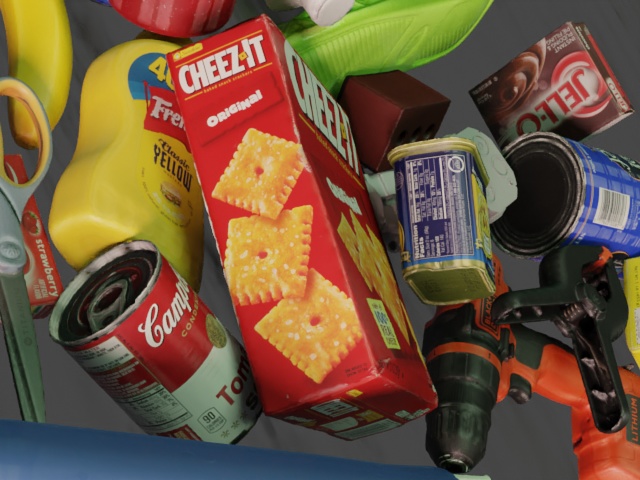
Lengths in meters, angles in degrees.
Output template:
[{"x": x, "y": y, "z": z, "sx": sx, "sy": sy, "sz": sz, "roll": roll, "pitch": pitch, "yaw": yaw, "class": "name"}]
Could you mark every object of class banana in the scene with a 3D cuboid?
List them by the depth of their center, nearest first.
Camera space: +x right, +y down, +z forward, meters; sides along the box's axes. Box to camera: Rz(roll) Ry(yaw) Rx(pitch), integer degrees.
[{"x": -0.185, "y": -0.144, "z": 0.630, "sx": 0.069, "sy": 0.037, "sz": 0.198, "roll": -21, "pitch": 78, "yaw": -33, "class": "banana"}]

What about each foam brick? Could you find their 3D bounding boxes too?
[{"x": 0.048, "y": -0.086, "z": 0.761, "sx": 0.051, "sy": 0.053, "sz": 0.078, "roll": 33, "pitch": 27, "yaw": 22, "class": "foam brick"}]

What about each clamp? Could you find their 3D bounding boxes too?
[{"x": 0.176, "y": 0.047, "z": 0.759, "sx": 0.120, "sy": 0.039, "sz": 0.171, "roll": 45, "pitch": 32, "yaw": -14, "class": "clamp"}]

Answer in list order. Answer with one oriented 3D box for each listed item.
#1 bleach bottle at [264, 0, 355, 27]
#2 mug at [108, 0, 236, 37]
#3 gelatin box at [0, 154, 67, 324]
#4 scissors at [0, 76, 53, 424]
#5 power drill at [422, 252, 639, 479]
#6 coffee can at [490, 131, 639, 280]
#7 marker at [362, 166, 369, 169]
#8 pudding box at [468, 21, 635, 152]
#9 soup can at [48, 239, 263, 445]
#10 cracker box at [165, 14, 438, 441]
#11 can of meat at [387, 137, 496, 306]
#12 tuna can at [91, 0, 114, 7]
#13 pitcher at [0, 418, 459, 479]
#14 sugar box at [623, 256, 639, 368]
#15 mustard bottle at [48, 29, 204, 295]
[{"x": -0.061, "y": -0.231, "z": 0.706, "sx": 0.067, "sy": 0.103, "sz": 0.251, "roll": -14, "pitch": 60, "yaw": -43, "class": "bleach bottle"}, {"x": -0.095, "y": -0.176, "z": 0.634, "sx": 0.117, "sy": 0.082, "sz": 0.093, "roll": 0, "pitch": 45, "yaw": -23, "class": "mug"}, {"x": -0.178, "y": -0.001, "z": 0.544, "sx": 0.073, "sy": 0.030, "sz": 0.089, "roll": -4, "pitch": 68, "yaw": -45, "class": "gelatin box"}, {"x": -0.170, "y": -0.003, "z": 0.516, "sx": 0.096, "sy": 0.016, "sz": 0.202, "roll": 19, "pitch": 51, "yaw": -33, "class": "scissors"}, {"x": 0.152, "y": 0.113, "z": 0.758, "sx": 0.187, "sy": 0.057, "sz": 0.184, "roll": 35, "pitch": 45, "yaw": -22, "class": "power drill"}, {"x": 0.218, "y": -0.026, "z": 0.877, "sx": 0.140, "sy": 0.103, "sz": 0.103, "roll": 10, "pitch": 58, "yaw": -39, "class": "coffee can"}, {"x": 0.024, "y": -0.061, "z": 0.781, "sx": 0.120, "sy": 0.020, "sz": 0.020, "roll": -5, "pitch": 68, "yaw": -45, "class": "marker"}, {"x": 0.196, "y": -0.118, "z": 0.909, "sx": 0.039, "sy": 0.114, "sz": 0.090, "roll": -15, "pitch": 75, "yaw": -51, "class": "pudding box"}, {"x": -0.081, "y": 0.059, "z": 0.549, "sx": 0.102, "sy": 0.069, "sz": 0.068, "roll": 53, "pitch": 38, "yaw": -31, "class": "soup can"}, {"x": -0.004, "y": 0.001, "z": 0.622, "sx": 0.164, "sy": 0.072, "sz": 0.214, "roll": 41, "pitch": 30, "yaw": -67, "class": "cracker box"}, {"x": 0.082, "y": -0.009, "z": 0.695, "sx": 0.102, "sy": 0.057, "sz": 0.084, "roll": 44, "pitch": 40, "yaw": -68, "class": "can of meat"}, {"x": -0.140, "y": -0.197, "z": 0.706, "sx": 0.086, "sy": 0.034, "sz": 0.086, "roll": 23, "pitch": 50, "yaw": -31, "class": "tuna can"}, {"x": -0.056, "y": 0.152, "z": 0.453, "sx": 0.242, "sy": 0.149, "sz": 0.145, "roll": 14, "pitch": 71, "yaw": -20, "class": "pitcher"}, {"x": 0.296, "y": 0.100, "z": 0.869, "sx": 0.176, "sy": 0.048, "sz": 0.093, "roll": 50, "pitch": 37, "yaw": -36, "class": "sugar box"}, {"x": -0.101, "y": -0.060, "z": 0.631, "sx": 0.096, "sy": 0.058, "sz": 0.191, "roll": 42, "pitch": 39, "yaw": -41, "class": "mustard bottle"}]
